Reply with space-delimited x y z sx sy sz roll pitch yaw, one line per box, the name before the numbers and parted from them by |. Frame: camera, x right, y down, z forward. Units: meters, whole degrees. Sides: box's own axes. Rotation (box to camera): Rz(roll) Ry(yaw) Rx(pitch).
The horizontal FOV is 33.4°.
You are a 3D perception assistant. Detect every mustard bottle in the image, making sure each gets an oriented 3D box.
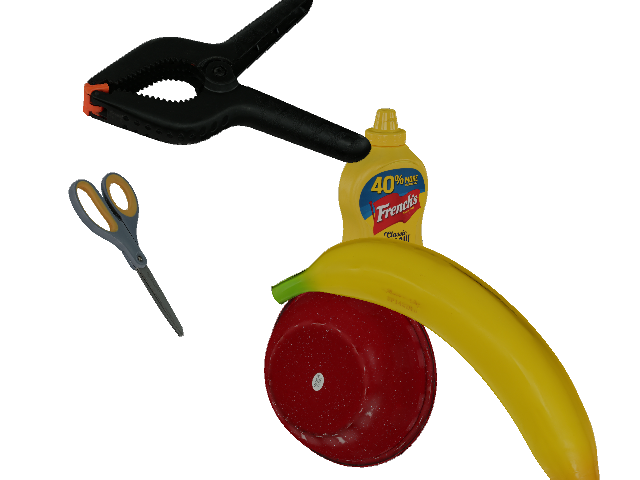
mustard bottle | 0.064 -0.037 1.075 0.096 0.192 0.058 -8 18 -28

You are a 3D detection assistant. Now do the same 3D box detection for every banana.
banana | 0.072 0.053 0.554 0.198 0.070 0.037 34 18 13

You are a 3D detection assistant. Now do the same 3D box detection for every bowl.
bowl | 0.010 0.109 0.863 0.162 0.162 0.055 0 2 32

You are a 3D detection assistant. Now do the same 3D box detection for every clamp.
clamp | -0.070 -0.110 0.805 0.209 0.165 0.036 -15 -28 -22

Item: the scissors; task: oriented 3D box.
scissors | -0.199 0.005 1.181 0.016 0.201 0.096 -27 20 34
